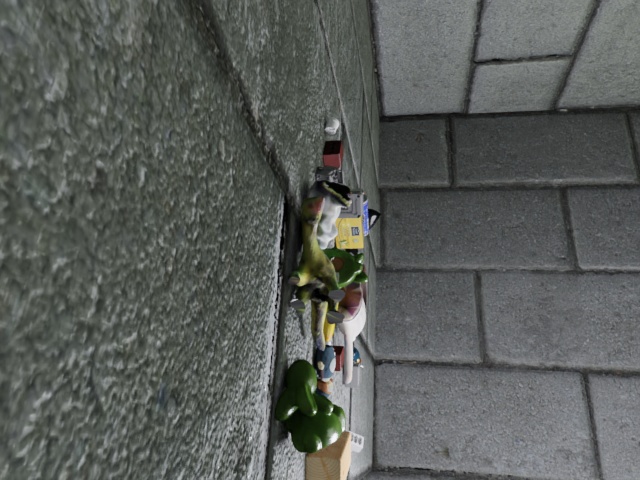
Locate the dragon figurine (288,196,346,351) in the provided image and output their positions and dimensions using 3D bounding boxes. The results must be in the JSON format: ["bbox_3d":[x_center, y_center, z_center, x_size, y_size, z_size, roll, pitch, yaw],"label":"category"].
[{"bbox_3d":[-0.010,0.061,1.188,0.400,0.122,0.249,92,-3,-50],"label":"dragon figurine"}]

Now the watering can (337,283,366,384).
[{"bbox_3d":[0.097,0.276,1.716,0.219,0.104,0.356,74,18,-53],"label":"watering can"}]

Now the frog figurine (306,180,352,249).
[{"bbox_3d":[0.004,-0.065,1.290,0.157,0.122,0.140,-56,-149,22],"label":"frog figurine"}]
